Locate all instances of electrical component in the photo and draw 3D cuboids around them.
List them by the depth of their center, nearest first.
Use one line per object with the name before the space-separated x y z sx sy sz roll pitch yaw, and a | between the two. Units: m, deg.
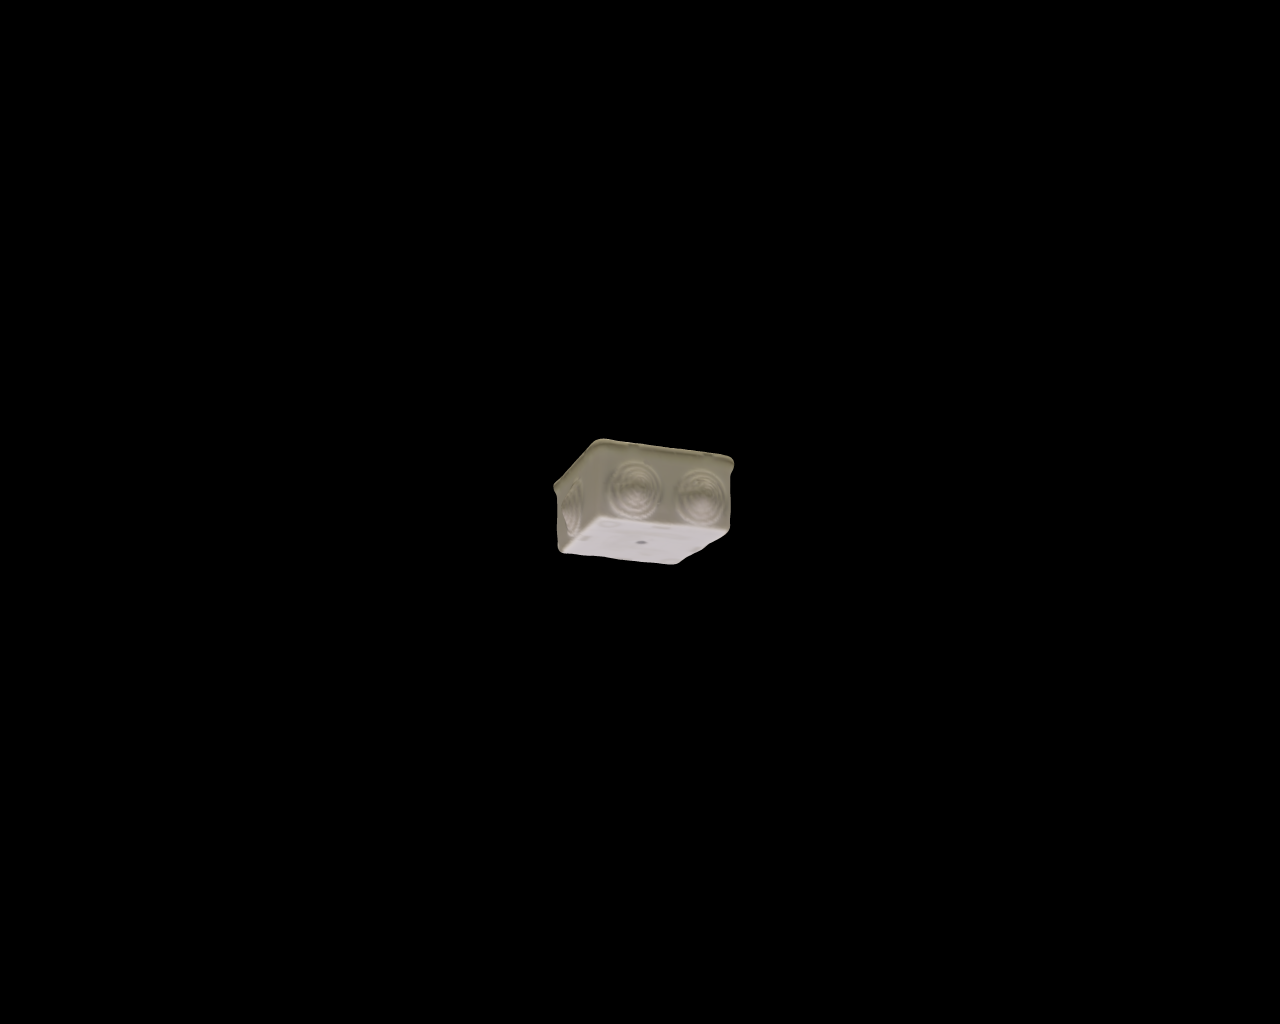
electrical component | 0.001 -0.003 0.650 0.100 0.048 0.099 7 -19 -20
